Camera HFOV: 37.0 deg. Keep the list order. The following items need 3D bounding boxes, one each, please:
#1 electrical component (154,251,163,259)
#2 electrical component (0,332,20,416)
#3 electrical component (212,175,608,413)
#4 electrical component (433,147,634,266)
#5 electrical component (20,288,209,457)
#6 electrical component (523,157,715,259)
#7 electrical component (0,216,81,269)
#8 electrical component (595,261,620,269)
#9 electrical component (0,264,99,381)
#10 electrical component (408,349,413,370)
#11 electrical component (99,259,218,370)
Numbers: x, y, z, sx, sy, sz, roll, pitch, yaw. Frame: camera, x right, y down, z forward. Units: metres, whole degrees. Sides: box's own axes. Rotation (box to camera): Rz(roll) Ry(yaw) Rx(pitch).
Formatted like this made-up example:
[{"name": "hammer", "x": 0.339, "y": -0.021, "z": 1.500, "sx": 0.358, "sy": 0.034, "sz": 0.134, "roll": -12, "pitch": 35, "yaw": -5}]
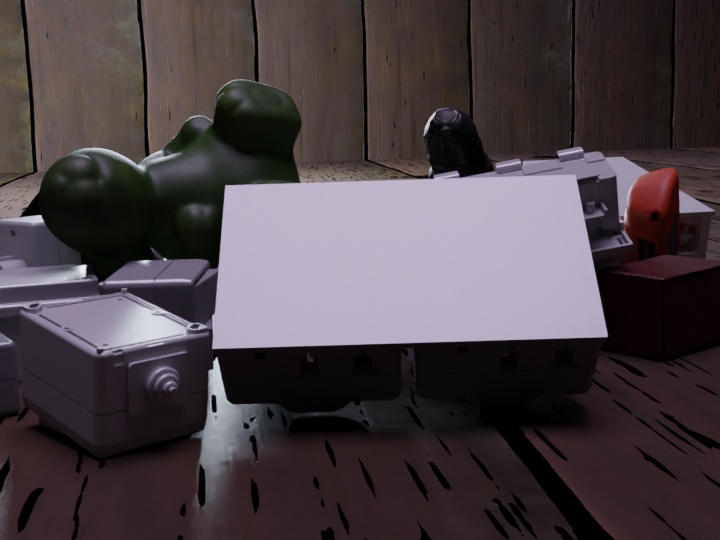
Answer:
[{"name": "electrical component", "x": -0.216, "y": -0.016, "z": 1.015, "sx": 0.062, "sy": 0.043, "sz": 0.043, "roll": 2, "pitch": 10, "yaw": 10}, {"name": "electrical component", "x": -0.216, "y": 0.036, "z": 0.575, "sx": 0.047, "sy": 0.076, "sz": 0.066, "roll": -7, "pitch": 10, "yaw": -30}, {"name": "electrical component", "x": 0.023, "y": 0.012, "z": 0.561, "sx": 0.186, "sy": 0.060, "sz": 0.105, "roll": -2, "pitch": 51, "yaw": 0}, {"name": "electrical component", "x": 0.101, "y": -0.032, "z": 0.681, "sx": 0.121, "sy": 0.063, "sz": 0.078, "roll": -11, "pitch": 29, "yaw": 1}, {"name": "electrical component", "x": -0.117, "y": 0.053, "z": 0.524, "sx": 0.062, "sy": 0.061, "sz": 0.096, "roll": -10, "pitch": 20, "yaw": -41}, {"name": "electrical component", "x": 0.231, "y": -0.050, "z": 0.996, "sx": 0.105, "sy": 0.060, "sz": 0.186, "roll": -3, "pitch": 21, "yaw": -11}, {"name": "electrical component", "x": -0.234, "y": 0.008, "z": 0.734, "sx": 0.047, "sy": 0.083, "sz": 0.076, "roll": 5, "pitch": 11, "yaw": 39}, {"name": "electrical component", "x": 0.126, "y": 0.004, "z": 0.740, "sx": 0.108, "sy": 0.060, "sz": 0.108, "roll": -9, "pitch": 29, "yaw": 5}, {"name": "electrical component", "x": -0.216, "y": 0.032, "z": 0.662, "sx": 0.113, "sy": 0.057, "sz": 0.078, "roll": -5, "pitch": 10, "yaw": -19}, {"name": "electrical component", "x": 0.050, "y": 0.030, "z": 0.631, "sx": 0.045, "sy": 0.055, "sz": 0.045, "roll": -2, "pitch": 9, "yaw": 0}, {"name": "electrical component", "x": -0.116, "y": 0.030, "z": 0.641, "sx": 0.061, "sy": 0.061, "sz": 0.096, "roll": -2, "pitch": 9, "yaw": -1}]
